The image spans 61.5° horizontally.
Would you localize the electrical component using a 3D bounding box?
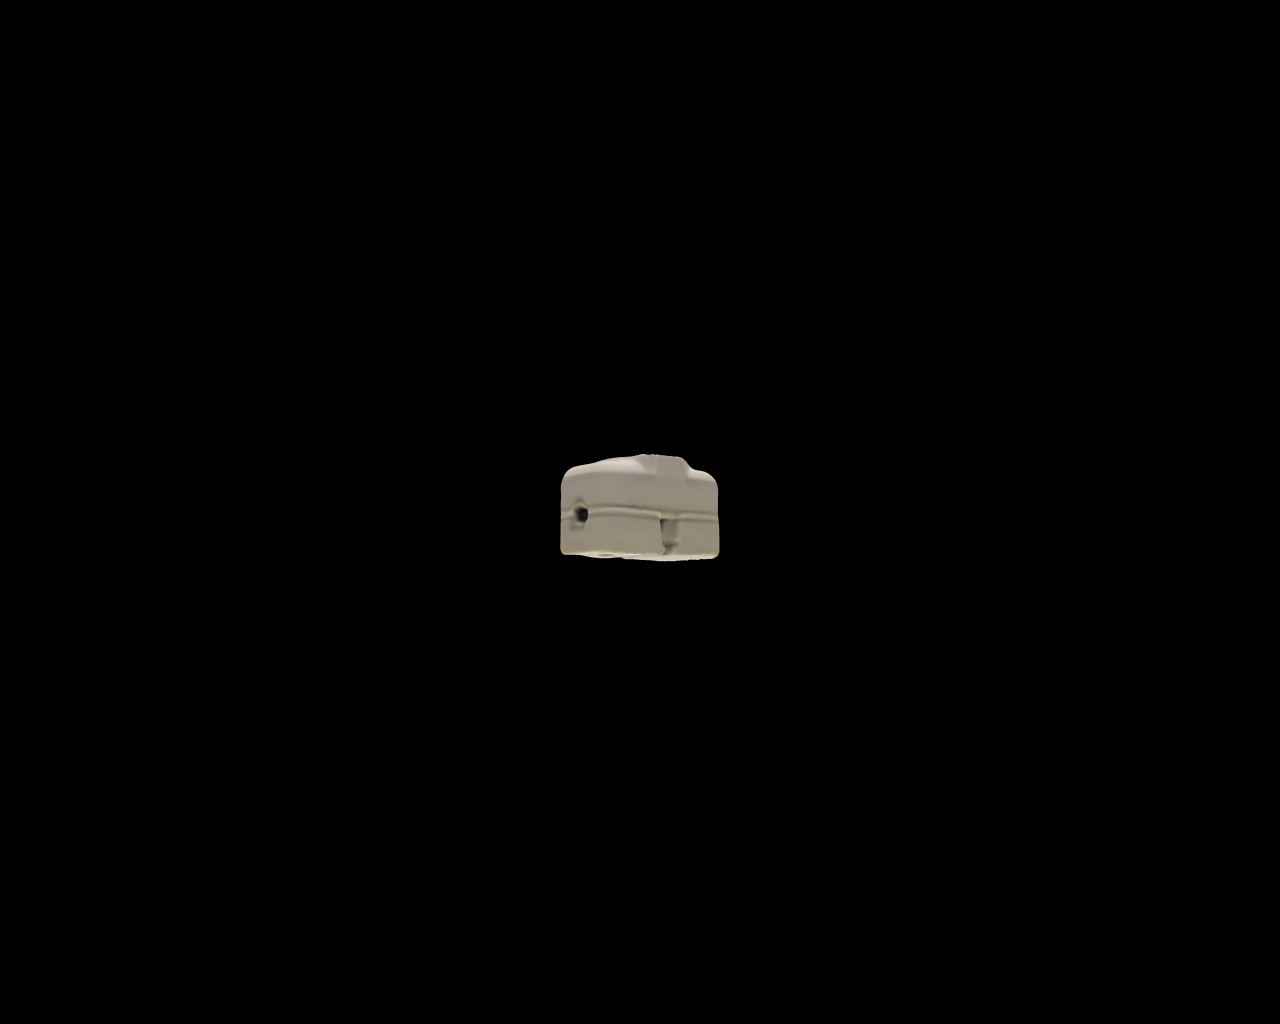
[{"bbox_3d":[0.001,-0.003,0.650,0.095,0.059,0.053,5,-8,-40],"label":"electrical component"}]
